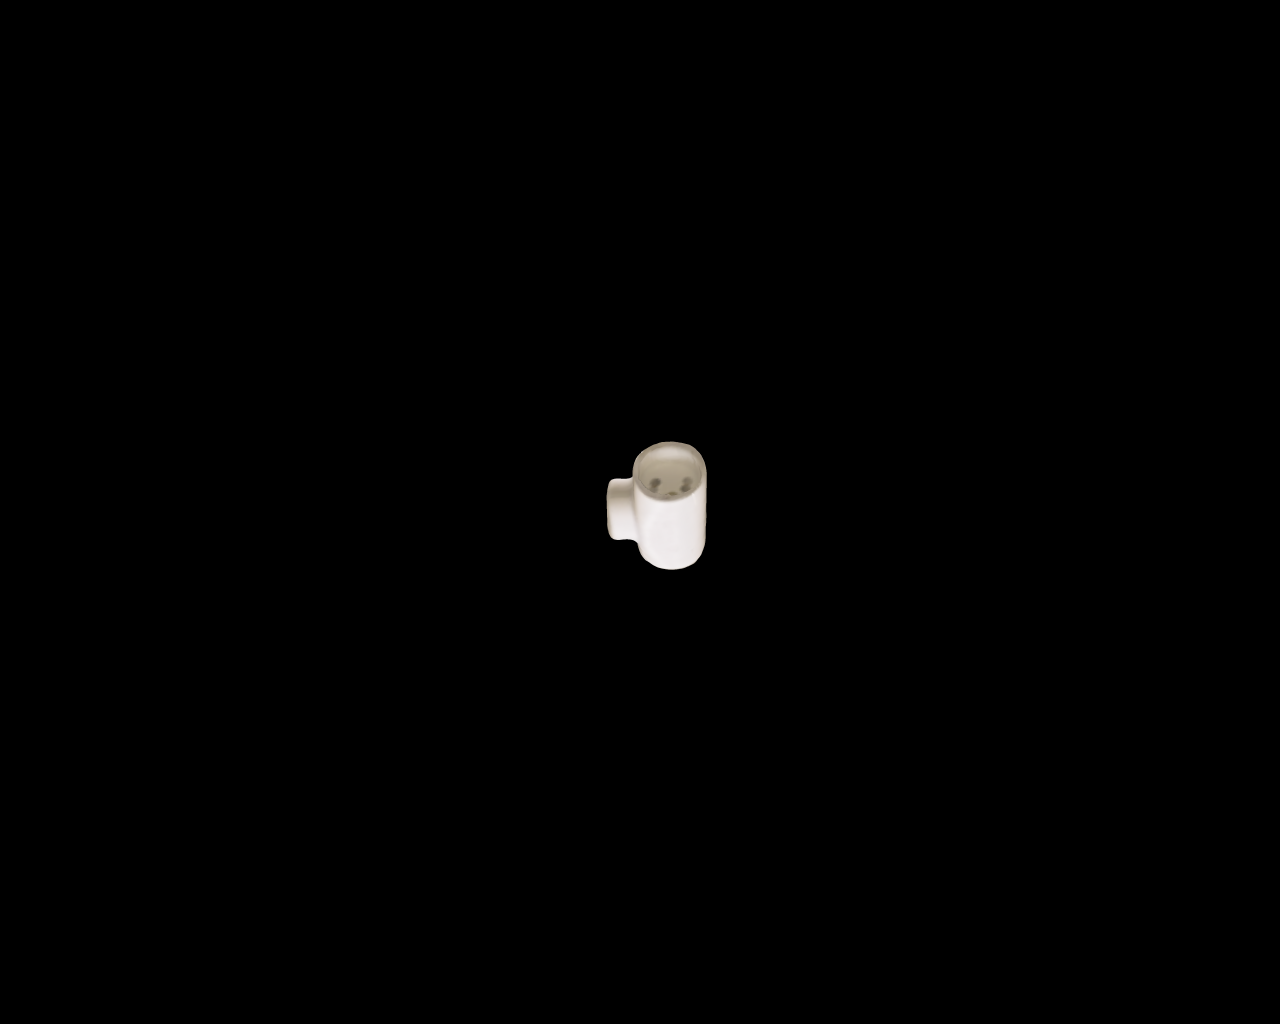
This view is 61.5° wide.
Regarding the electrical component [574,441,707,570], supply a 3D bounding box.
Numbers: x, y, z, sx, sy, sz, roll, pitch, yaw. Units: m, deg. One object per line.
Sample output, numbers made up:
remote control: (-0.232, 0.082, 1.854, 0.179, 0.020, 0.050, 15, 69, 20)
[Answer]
electrical component: (0.001, -0.003, 0.650, 0.079, 0.044, 0.077, -1, -34, 2)
